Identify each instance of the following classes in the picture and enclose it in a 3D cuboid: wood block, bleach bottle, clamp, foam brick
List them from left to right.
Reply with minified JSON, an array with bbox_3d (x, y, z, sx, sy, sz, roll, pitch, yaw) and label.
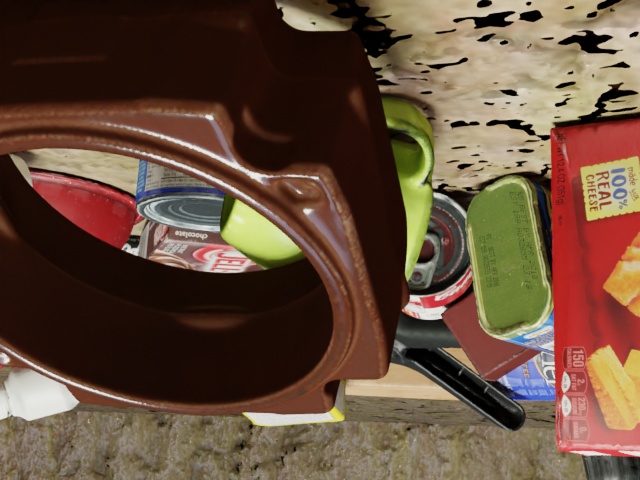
[{"bbox_3d":[-0.183,0.110,0.978,0.250,0.068,0.103,-18,177,-24],"label":"bleach bottle"},{"bbox_3d":[0.060,0.108,1.061,0.206,0.091,0.090,2,167,7],"label":"wood block"},{"bbox_3d":[0.074,0.086,0.876,0.210,0.036,0.164,17,151,34],"label":"clamp"},{"bbox_3d":[0.121,0.060,0.717,0.053,0.051,0.078,-34,164,7],"label":"foam brick"}]

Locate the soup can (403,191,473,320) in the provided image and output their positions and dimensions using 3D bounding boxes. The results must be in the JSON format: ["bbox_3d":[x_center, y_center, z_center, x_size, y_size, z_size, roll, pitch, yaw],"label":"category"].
[{"bbox_3d":[0.070,0.013,0.706,0.068,0.068,0.102,1,167,10],"label":"soup can"}]

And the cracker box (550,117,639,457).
[{"bbox_3d":[0.217,0.020,0.493,0.214,0.164,0.072,-4,167,30],"label":"cracker box"}]

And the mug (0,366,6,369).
[{"bbox_3d":[-0.274,0.067,0.939,0.082,0.117,0.093,-7,132,21],"label":"mug"}]

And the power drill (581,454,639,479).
[{"bbox_3d":[0.248,0.070,0.694,0.187,0.184,0.057,-6,167,0],"label":"power drill"}]

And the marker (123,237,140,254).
[{"bbox_3d":[-0.141,0.008,0.843,0.121,0.020,0.020,6,167,-11],"label":"marker"}]

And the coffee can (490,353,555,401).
[{"bbox_3d":[0.219,0.085,0.897,0.141,0.103,0.102,-4,165,30],"label":"coffee can"}]

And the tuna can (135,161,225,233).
[{"bbox_3d":[-0.066,-0.030,0.634,0.086,0.034,0.086,3,167,1],"label":"tuna can"}]

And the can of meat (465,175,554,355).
[{"bbox_3d":[0.136,0.018,0.640,0.083,0.102,0.058,18,146,-40],"label":"can of meat"}]

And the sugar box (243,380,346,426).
[{"bbox_3d":[-0.046,0.113,0.935,0.093,0.048,0.176,-7,148,17],"label":"sugar box"}]

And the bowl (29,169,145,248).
[{"bbox_3d":[-0.204,-0.002,0.741,0.162,0.055,0.162,4,166,1],"label":"bowl"}]

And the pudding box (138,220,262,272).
[{"bbox_3d":[-0.077,0.002,0.761,0.090,0.039,0.114,8,166,-18],"label":"pudding box"}]
